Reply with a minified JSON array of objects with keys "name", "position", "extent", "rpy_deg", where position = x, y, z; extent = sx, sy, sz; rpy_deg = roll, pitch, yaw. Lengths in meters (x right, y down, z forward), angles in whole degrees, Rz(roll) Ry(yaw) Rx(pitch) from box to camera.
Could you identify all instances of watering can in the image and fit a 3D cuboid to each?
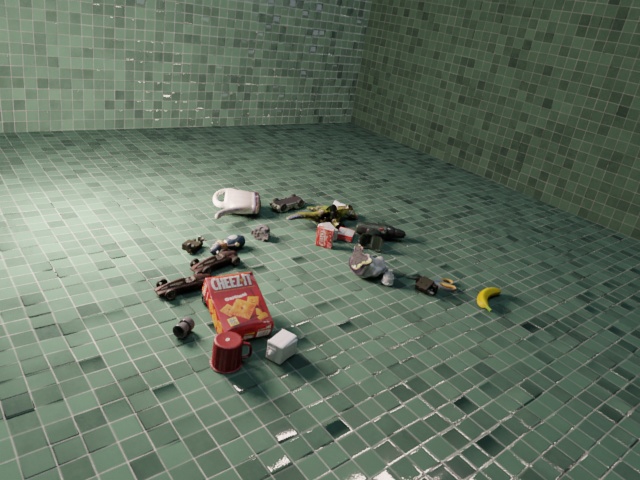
[{"name":"watering can","position":[-0.380,-0.160,2.364],"extent":[0.224,0.102,0.354],"rpy_deg":[5,25,-11]}]

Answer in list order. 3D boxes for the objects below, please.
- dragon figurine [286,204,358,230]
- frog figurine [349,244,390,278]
[{"name":"dragon figurine","position":[0.008,-0.124,2.473],"extent":[0.410,0.121,0.244],"rpy_deg":[2,9,-20]},{"name":"frog figurine","position":[0.194,0.104,2.050],"extent":[0.138,0.123,0.157],"rpy_deg":[24,-9,47]}]
